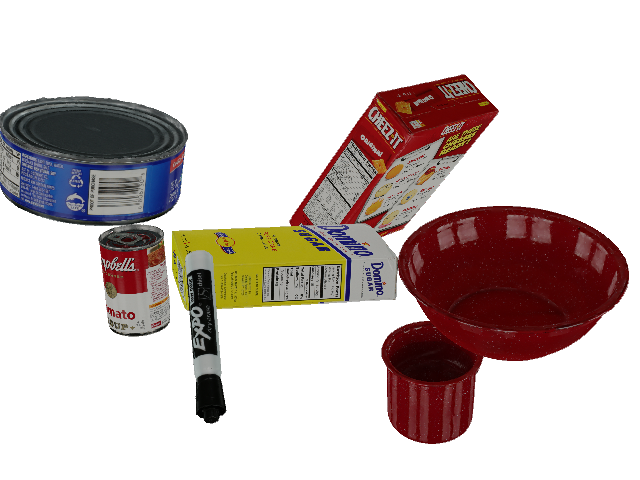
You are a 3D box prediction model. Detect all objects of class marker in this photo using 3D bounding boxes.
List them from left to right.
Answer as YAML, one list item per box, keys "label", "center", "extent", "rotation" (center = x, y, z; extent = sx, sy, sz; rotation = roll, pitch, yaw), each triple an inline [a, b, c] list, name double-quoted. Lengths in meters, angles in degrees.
- label: "marker"
  center: [-0.074, 0.061, 0.686]
  extent: [0.020, 0.121, 0.020]
  rotation: [-6, -35, -4]

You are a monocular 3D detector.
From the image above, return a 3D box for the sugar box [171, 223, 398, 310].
- label: "sugar box"
  center: [-0.032, 0.020, 0.892]
  extent: [0.176, 0.048, 0.093]
  rotation: [-5, 20, -13]

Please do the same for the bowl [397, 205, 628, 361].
- label: "bowl"
  center: [0.136, 0.037, 0.768]
  extent: [0.162, 0.055, 0.162]
  rotation: [-2, 32, 1]

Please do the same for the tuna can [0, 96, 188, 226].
- label: "tuna can"
  center: [-0.106, -0.038, 0.499]
  extent: [0.086, 0.034, 0.086]
  rotation: [8, 24, -4]

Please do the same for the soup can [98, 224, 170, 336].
- label: "soup can"
  center: [-0.196, 0.042, 1.131]
  extent: [0.068, 0.102, 0.068]
  rotation: [-1, 22, 0]

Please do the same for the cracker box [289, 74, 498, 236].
- label: "cracker box"
  center: [0.079, -0.084, 1.208]
  extent: [0.163, 0.072, 0.214]
  rotation: [-20, -26, -45]

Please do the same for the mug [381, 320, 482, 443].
- label: "mug"
  center: [0.112, 0.130, 1.008]
  extent: [0.117, 0.081, 0.093]
  rotation: [-30, 43, -35]
